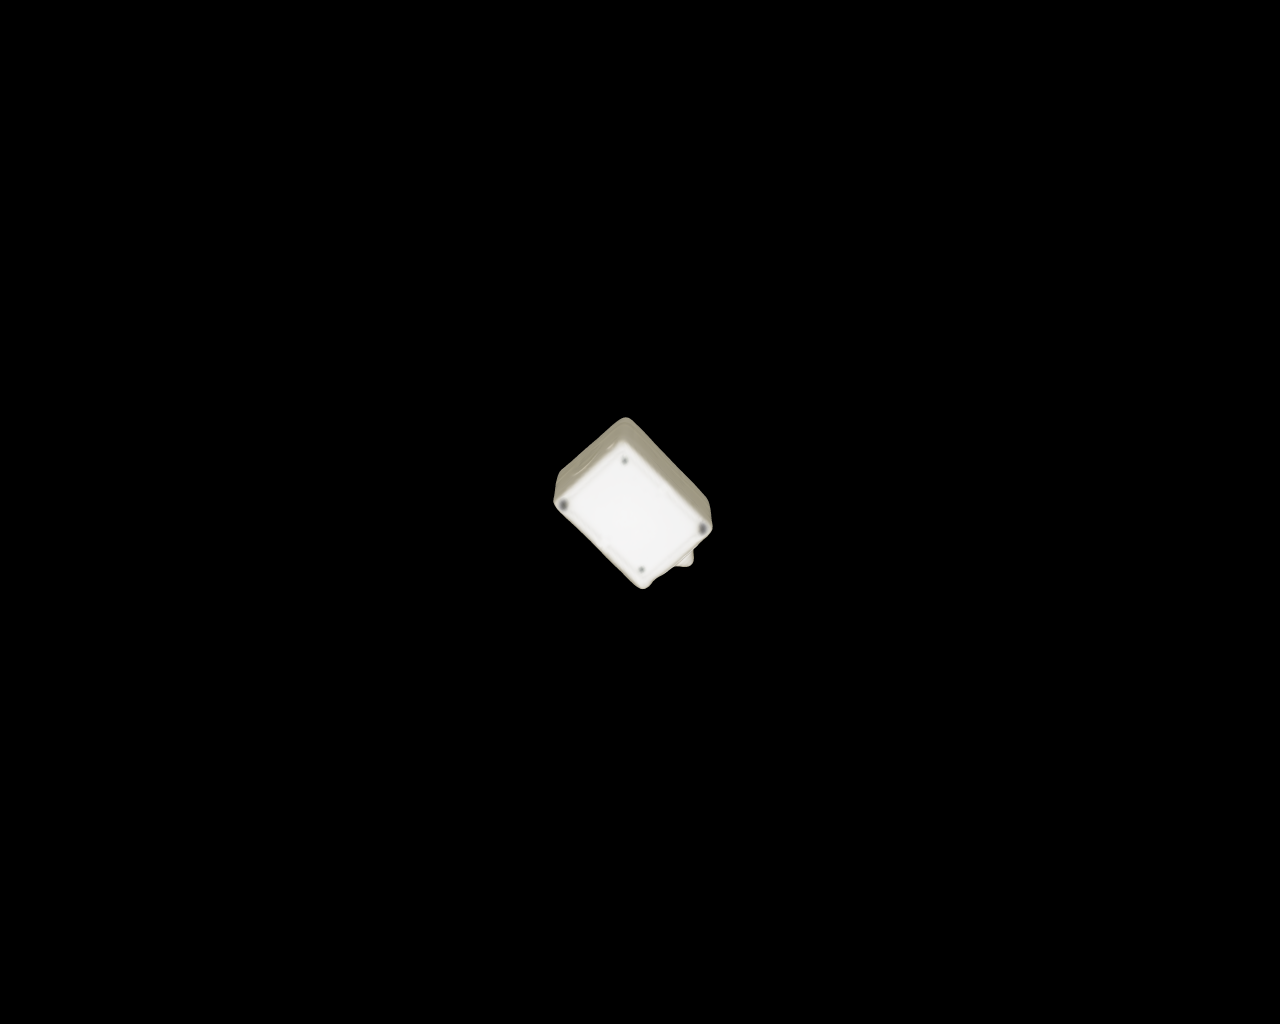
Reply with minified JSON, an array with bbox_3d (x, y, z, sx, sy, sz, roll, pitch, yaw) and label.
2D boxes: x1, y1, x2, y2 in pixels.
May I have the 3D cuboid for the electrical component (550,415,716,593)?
[{"bbox_3d":[0.001,-0.003,0.650,0.061,0.096,0.061,-41,15,14],"label":"electrical component"}]
